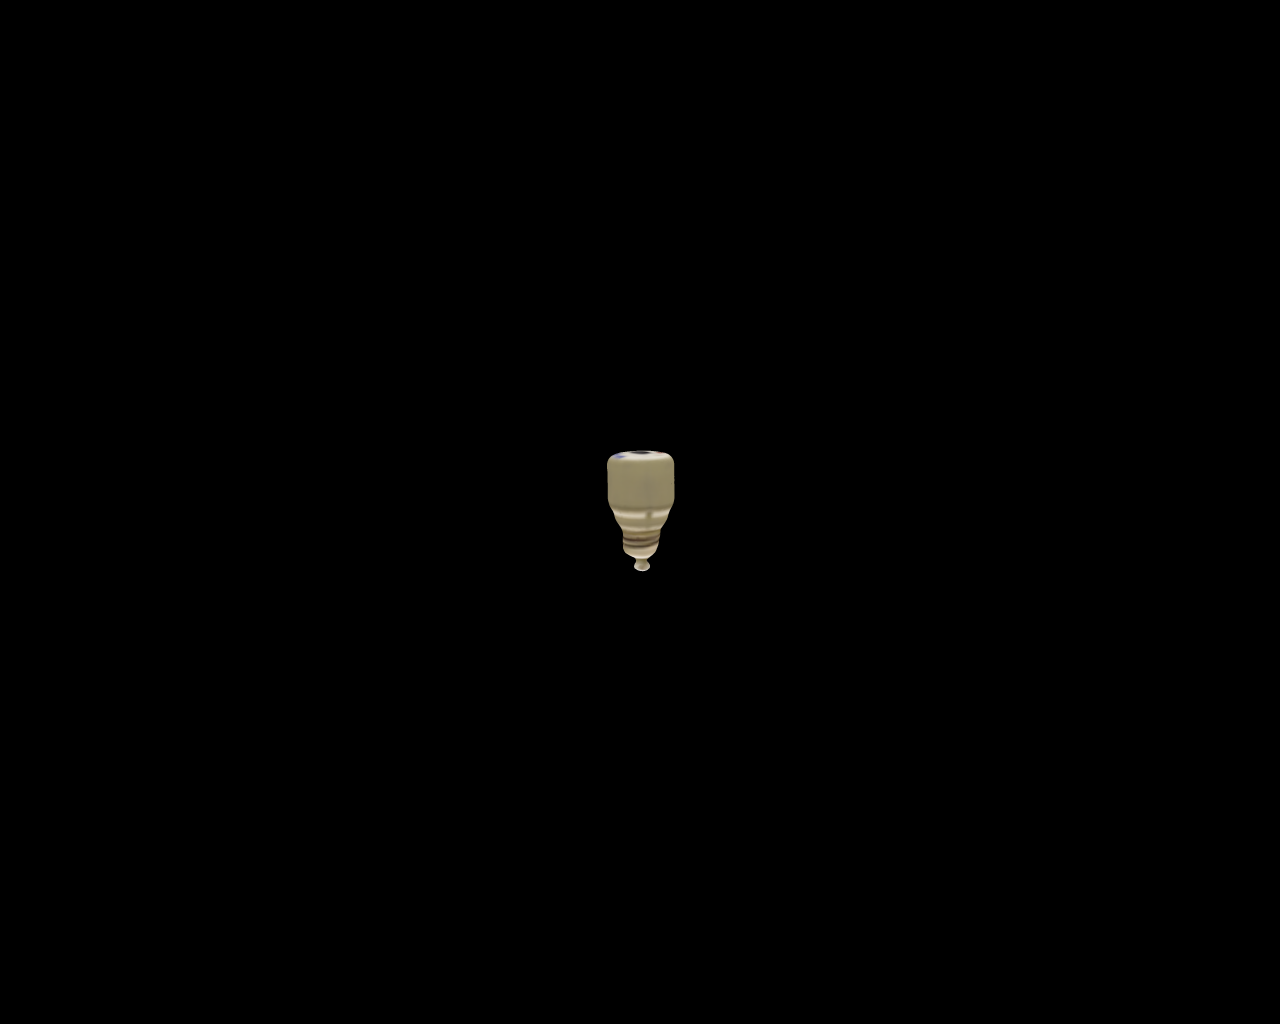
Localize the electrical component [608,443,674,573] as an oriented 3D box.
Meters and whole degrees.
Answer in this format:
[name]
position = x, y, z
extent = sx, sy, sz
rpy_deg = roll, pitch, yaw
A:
[electrical component]
position = 0.001, -0.003, 0.650
extent = 0.040, 0.078, 0.040
rpy_deg = 0, 11, 0
